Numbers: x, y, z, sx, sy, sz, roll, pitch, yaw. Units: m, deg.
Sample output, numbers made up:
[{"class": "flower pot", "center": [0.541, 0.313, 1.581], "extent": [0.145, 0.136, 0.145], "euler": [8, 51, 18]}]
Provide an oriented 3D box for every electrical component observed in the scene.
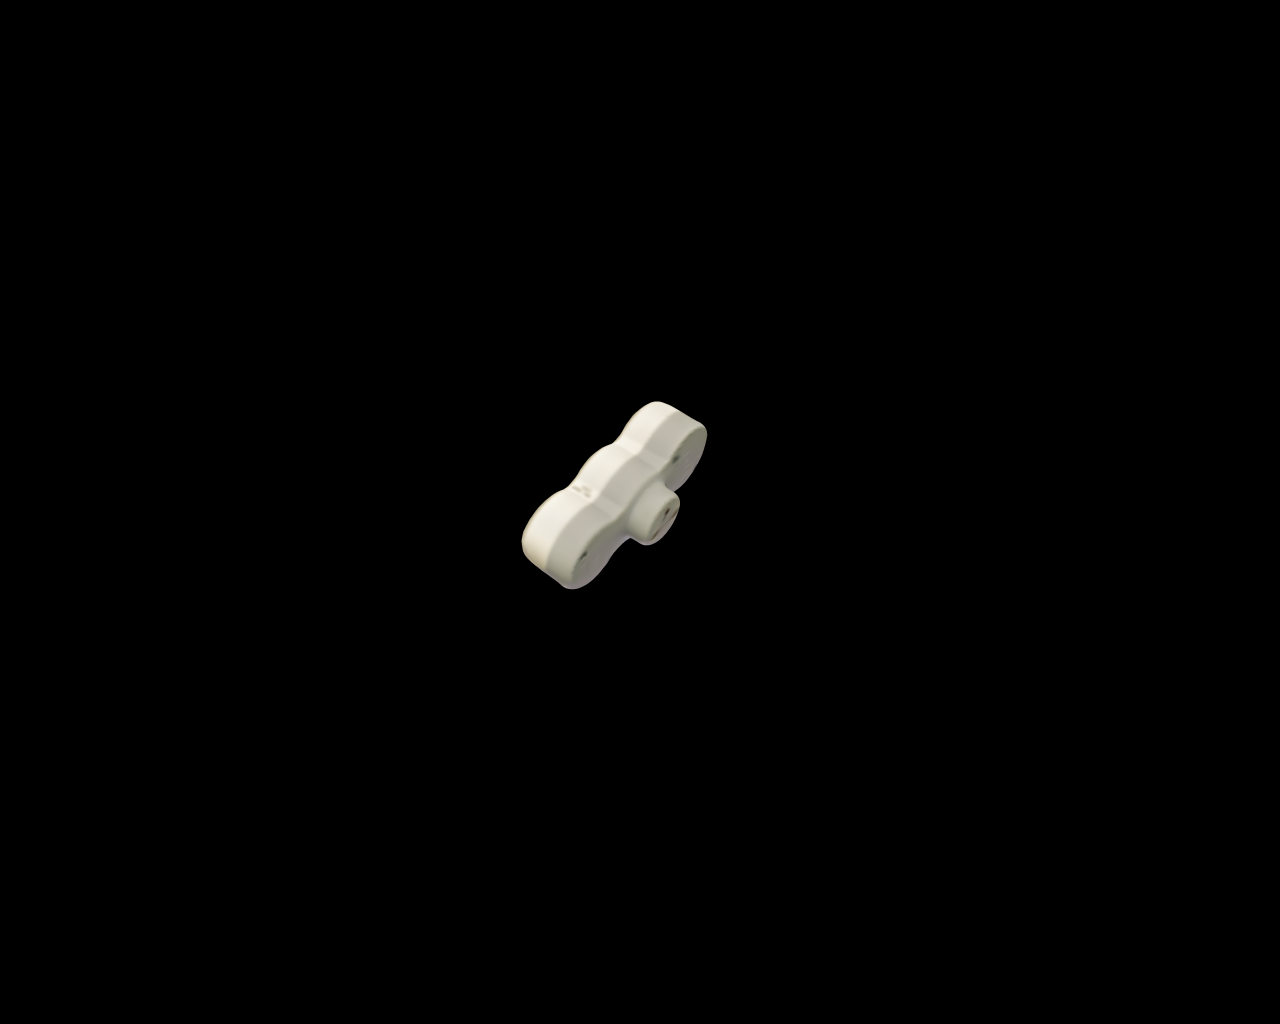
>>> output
[{"class": "electrical component", "center": [0.001, -0.003, 0.650], "extent": [0.074, 0.138, 0.052], "euler": [33, -28, 20]}]
